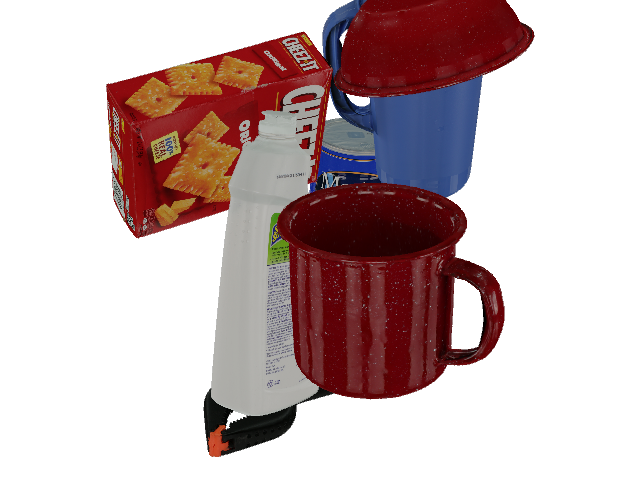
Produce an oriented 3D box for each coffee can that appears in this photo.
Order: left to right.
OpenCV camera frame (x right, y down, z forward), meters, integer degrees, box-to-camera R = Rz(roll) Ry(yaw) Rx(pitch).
[{"bbox_3d":[0.037,-0.068,1.325,0.103,0.140,0.103,4,28,-2],"label":"coffee can"}]

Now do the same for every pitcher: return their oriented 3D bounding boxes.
[{"bbox_3d":[0.100,-0.161,1.141,0.149,0.243,0.144,27,52,28],"label":"pitcher"}]

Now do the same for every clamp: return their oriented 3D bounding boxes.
[{"bbox_3d":[-0.048,0.158,1.099,0.165,0.036,0.209,11,27,15],"label":"clamp"}]

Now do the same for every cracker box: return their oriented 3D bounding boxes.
[{"bbox_3d":[-0.101,-0.103,1.070,0.213,0.072,0.164,-19,-36,-22],"label":"cracker box"}]

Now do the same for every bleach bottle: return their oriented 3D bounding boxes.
[{"bbox_3d":[-0.039,0.016,0.906,0.068,0.251,0.102,14,17,33],"label":"bleach bottle"}]

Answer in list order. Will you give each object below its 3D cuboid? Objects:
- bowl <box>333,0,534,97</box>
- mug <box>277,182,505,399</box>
[{"bbox_3d":[0.082,-0.168,0.838,0.162,0.055,0.162,-14,24,6],"label":"bowl"},{"bbox_3d":[0.036,0.028,0.532,0.117,0.081,0.093,13,29,27],"label":"mug"}]
